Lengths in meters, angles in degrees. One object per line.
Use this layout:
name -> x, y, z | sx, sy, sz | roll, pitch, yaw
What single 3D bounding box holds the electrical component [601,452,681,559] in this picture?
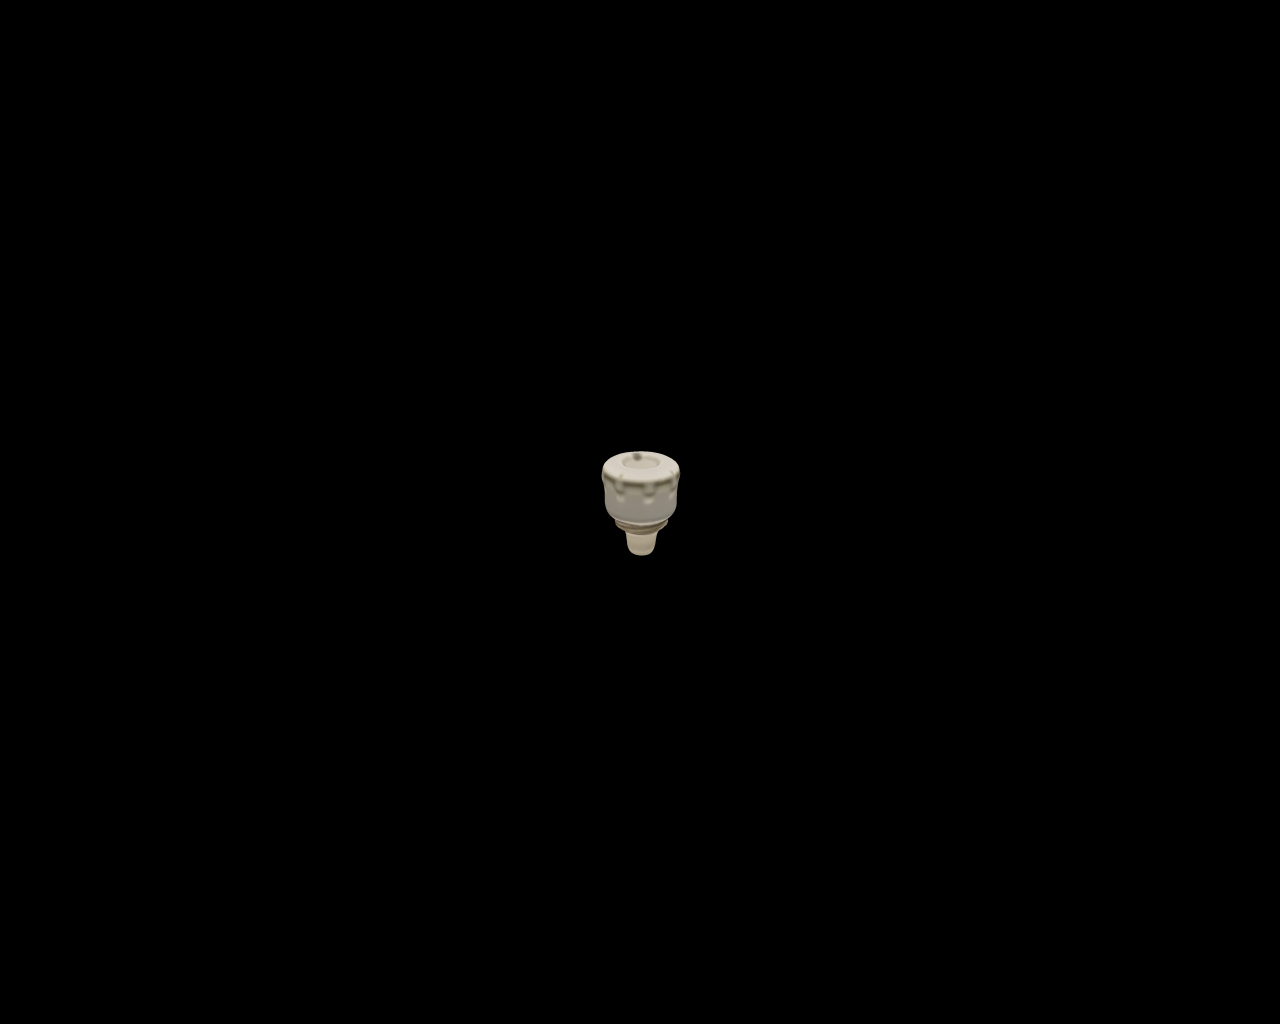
electrical component -> 0.001, -0.003, 0.650 | 0.048, 0.062, 0.048 | 0, 24, 0
